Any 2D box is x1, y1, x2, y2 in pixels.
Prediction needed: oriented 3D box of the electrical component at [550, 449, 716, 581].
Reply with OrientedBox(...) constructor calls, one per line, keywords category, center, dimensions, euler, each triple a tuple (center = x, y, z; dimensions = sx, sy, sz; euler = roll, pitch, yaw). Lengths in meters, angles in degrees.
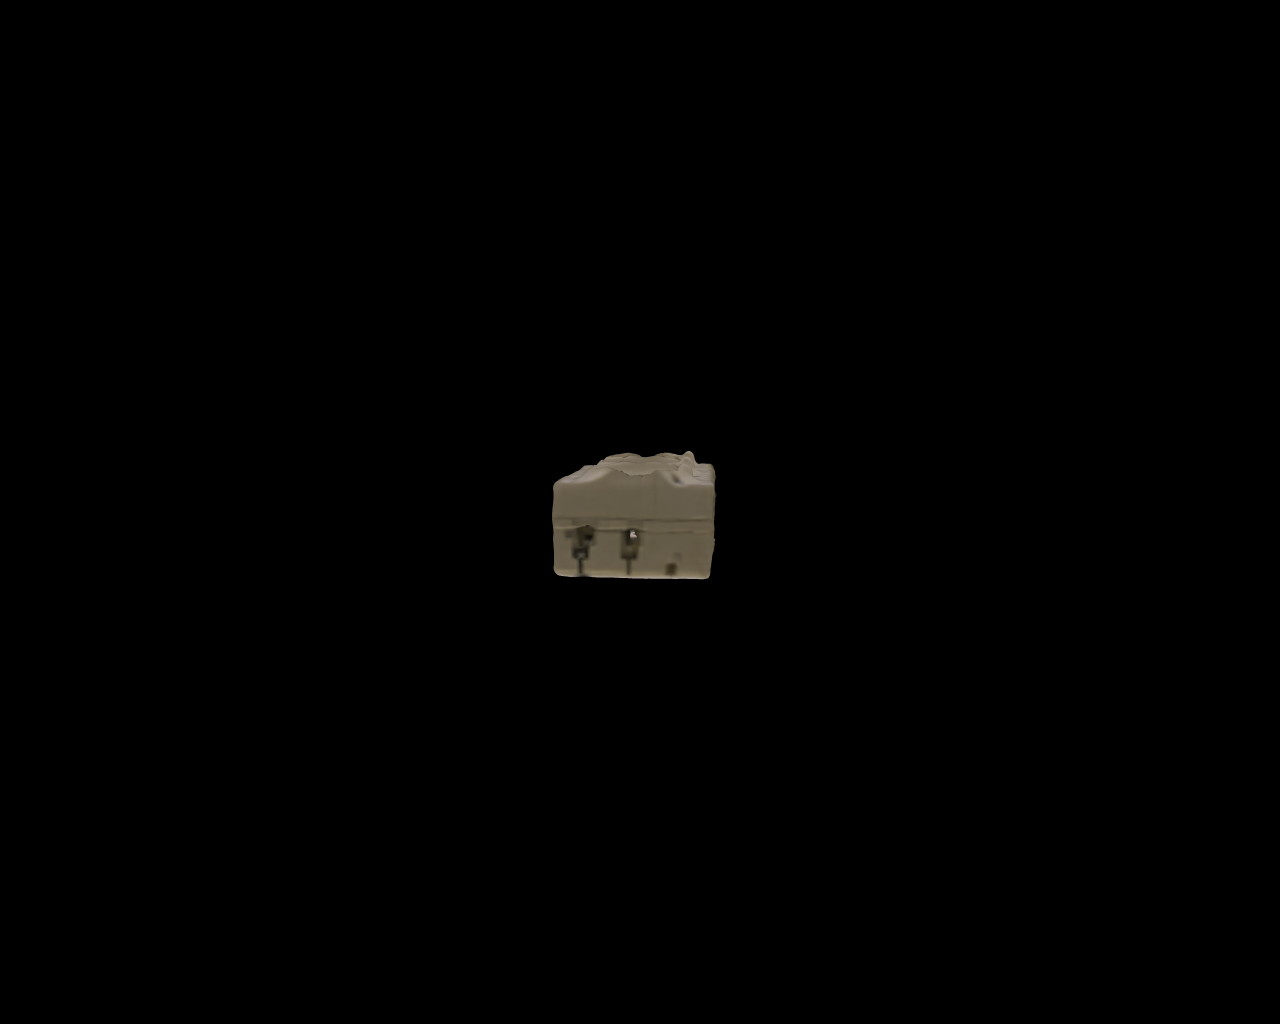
OrientedBox(category="electrical component", center=(0.001, -0.003, 0.650), dimensions=(0.089, 0.061, 0.150), euler=(0, 7, 4))
